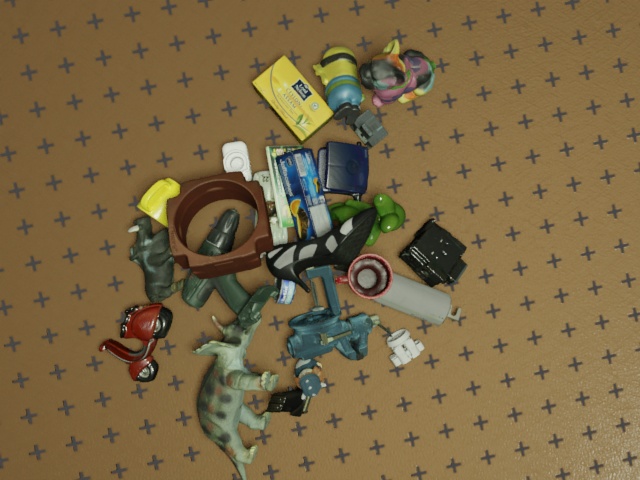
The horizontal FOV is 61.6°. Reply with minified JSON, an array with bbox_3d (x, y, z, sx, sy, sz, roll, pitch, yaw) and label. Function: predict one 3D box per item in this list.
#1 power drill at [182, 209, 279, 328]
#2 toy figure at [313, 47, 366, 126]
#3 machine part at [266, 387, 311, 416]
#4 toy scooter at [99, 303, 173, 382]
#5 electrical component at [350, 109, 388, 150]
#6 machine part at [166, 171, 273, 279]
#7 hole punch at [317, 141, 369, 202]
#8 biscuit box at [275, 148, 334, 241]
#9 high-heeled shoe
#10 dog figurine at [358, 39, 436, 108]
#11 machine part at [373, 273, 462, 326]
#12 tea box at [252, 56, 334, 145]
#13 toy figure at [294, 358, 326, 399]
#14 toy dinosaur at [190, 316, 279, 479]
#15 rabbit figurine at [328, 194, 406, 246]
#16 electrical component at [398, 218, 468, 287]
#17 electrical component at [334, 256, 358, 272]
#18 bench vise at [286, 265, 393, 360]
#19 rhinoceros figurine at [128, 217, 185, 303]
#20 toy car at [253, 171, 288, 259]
[{"bbox_3d":[-0.189,0.071,1.157,0.207,0.086,0.232,36,95,20],"label":"power drill"},{"bbox_3d":[0.050,-0.337,1.165,0.089,0.082,0.180,-25,57,20],"label":"toy figure"},{"bbox_3d":[-0.060,0.352,1.178,0.039,0.138,0.084,22,93,33],"label":"machine part"},{"bbox_3d":[-0.409,0.216,1.181,0.135,0.075,0.183,17,95,-2],"label":"toy scooter"},{"bbox_3d":[0.108,-0.244,1.177,0.048,0.119,0.075,-40,90,-1],"label":"electrical component"},{"bbox_3d":[-0.204,-0.030,1.105,0.201,0.087,0.201,-13,66,-2],"label":"machine part"},{"bbox_3d":[0.054,-0.158,1.193,0.116,0.092,0.142,2,86,-7],"label":"hole punch"},{"bbox_3d":[-0.032,-0.094,1.160,0.059,0.063,0.202,-21,98,-43],"label":"biscuit box"},{"bbox_3d":[-0.002,-0.003,1.106,0.248,0.086,0.145,-47,58,5],"label":"high-heeled shoe"},{"bbox_3d":[0.170,-0.354,1.130,0.192,0.219,0.108,-13,95,-2],"label":"dog figurine"},{"bbox_3d":[0.203,0.129,1.207,0.243,0.079,0.079,22,90,-4],"label":"machine part"},{"bbox_3d":[-0.060,-0.307,1.193,0.098,0.068,0.169,-42,92,-1],"label":"tea box"},{"bbox_3d":[-0.026,0.294,1.159,0.058,0.154,0.064,33,90,-6],"label":"toy figure"},{"bbox_3d":[-0.204,0.353,1.177,0.192,0.131,0.404,16,98,14],"label":"toy dinosaur"},{"bbox_3d":[0.114,-0.051,1.178,0.170,0.159,0.121,-16,82,-18],"label":"rabbit figurine"},{"bbox_3d":[0.261,0.036,1.200,0.134,0.058,0.115,41,64,-2],"label":"electrical component"},{"bbox_3d":[0.063,0.051,1.201,0.094,0.063,0.021,15,65,-21],"label":"electrical component"},{"bbox_3d":[0.022,0.155,1.181,0.224,0.129,0.240,-14,96,-5],"label":"bench vise"},{"bbox_3d":[-0.362,0.041,1.185,0.112,0.073,0.190,-11,93,8],"label":"rhinoceros figurine"},{"bbox_3d":[-0.112,-0.054,1.199,0.074,0.056,0.201,-4,91,-4],"label":"toy car"}]
